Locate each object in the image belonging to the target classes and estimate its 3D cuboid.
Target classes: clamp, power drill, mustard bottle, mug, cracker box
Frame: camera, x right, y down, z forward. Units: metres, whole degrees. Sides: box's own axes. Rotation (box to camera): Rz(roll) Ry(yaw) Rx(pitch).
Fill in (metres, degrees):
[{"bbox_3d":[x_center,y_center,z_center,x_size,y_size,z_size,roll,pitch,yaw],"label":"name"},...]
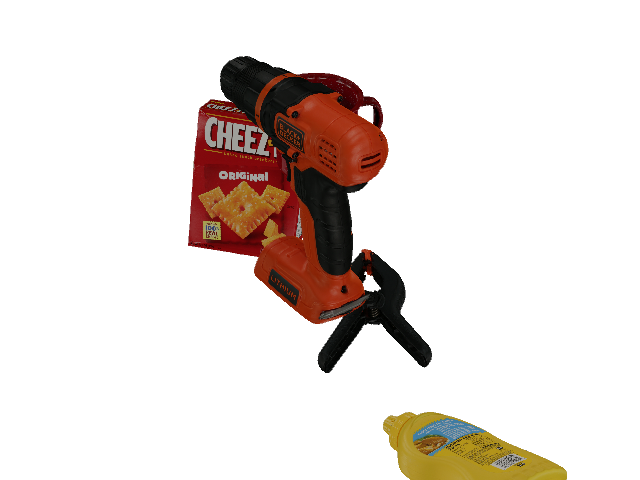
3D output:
[{"bbox_3d":[0.066,0.079,1.180,0.120,0.171,0.039,6,-42,4],"label":"clamp"},{"bbox_3d":[-0.020,-0.041,0.852,0.057,0.188,0.185,-23,40,-28],"label":"power drill"},{"bbox_3d":[0.131,0.209,1.015,0.096,0.058,0.192,-15,24,-38],"label":"mustard bottle"},{"bbox_3d":[0.007,-0.112,1.071,0.117,0.081,0.093,-13,40,-17],"label":"mug"},{"bbox_3d":[-0.102,-0.085,1.564,0.164,0.214,0.072,10,21,7],"label":"cracker box"}]
